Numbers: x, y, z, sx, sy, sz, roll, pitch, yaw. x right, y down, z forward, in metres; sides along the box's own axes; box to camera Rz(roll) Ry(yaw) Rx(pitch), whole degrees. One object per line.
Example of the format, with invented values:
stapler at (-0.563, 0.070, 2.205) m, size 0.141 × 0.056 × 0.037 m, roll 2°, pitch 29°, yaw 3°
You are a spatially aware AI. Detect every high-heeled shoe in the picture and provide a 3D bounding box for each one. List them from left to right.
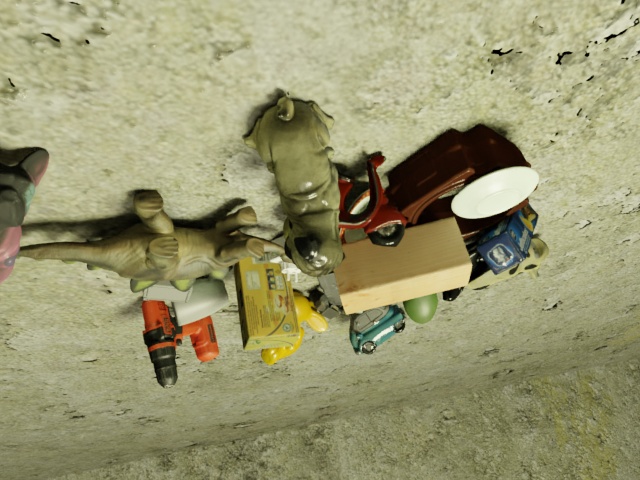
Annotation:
high-heeled shoe at (0.315, 0.057, 1.053) m, size 0.145 × 0.249 × 0.086 m, roll 1°, pitch 117°, yaw 17°

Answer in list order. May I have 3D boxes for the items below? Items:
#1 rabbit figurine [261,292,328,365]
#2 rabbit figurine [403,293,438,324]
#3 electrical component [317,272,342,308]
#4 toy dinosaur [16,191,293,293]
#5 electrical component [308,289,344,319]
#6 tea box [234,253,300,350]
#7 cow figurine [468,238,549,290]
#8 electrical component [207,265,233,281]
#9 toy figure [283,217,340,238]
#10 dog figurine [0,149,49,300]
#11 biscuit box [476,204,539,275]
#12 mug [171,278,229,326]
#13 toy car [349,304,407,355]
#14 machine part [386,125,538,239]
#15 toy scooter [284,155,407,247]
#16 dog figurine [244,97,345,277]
rabbit figurine at (-0.064, 0.187, 1.223) m, size 0.162 × 0.122 × 0.173 m, roll -2°, pitch 132°, yaw -25°
rabbit figurine at (0.191, 0.072, 1.044) m, size 0.121 × 0.170 × 0.159 m, roll -11°, pitch 152°, yaw -5°
electrical component at (0.052, 0.064, 1.059) m, size 0.115 × 0.058 × 0.134 m, roll -18°, pitch 131°, yaw 5°
toy dinosaur at (-0.255, 0.019, 0.840) m, size 0.471 × 0.105 × 0.198 m, roll 6°, pitch 150°, yaw -24°
electrical component at (0.019, 0.145, 1.216) m, size 0.045 × 0.078 × 0.102 m, roll -41°, pitch 141°, yaw 8°
tea box at (-0.101, 0.112, 0.998) m, size 0.098 × 0.170 × 0.068 m, roll -1°, pitch 150°, yaw -18°
cow figurine at (0.412, 0.055, 1.198) m, size 0.195 × 0.085 × 0.127 m, roll -26°, pitch 144°, yaw 18°
electrical component at (-0.196, 0.049, 1.001) m, size 0.063 × 0.021 × 0.094 m, roll 16°, pitch 140°, yaw -42°
toy figure at (-0.001, 0.001, 0.923) m, size 0.089 × 0.082 × 0.180 m, roll -32°, pitch 157°, yaw 2°
dog figurine at (-0.427, -0.035, 0.677) m, size 0.108 × 0.192 × 0.219 m, roll 20°, pitch 104°, yaw -41°
biscuit box at (0.332, -0.015, 0.941) m, size 0.063 × 0.059 × 0.203 m, roll -34°, pitch -174°, yaw 35°
mug at (-0.237, 0.122, 1.060) m, size 0.107 × 0.081 × 0.109 m, roll -15°, pitch 148°, yaw -17°
toy car at (0.130, 0.204, 1.333) m, size 0.162 × 0.109 × 0.103 m, roll -36°, pitch 103°, yaw 10°
machine part at (0.227, -0.080, 0.870) m, size 0.201 × 0.087 × 0.201 m, roll 15°, pitch 142°, yaw -43°
toy scooter at (0.042, -0.065, 0.805) m, size 0.184 × 0.135 × 0.075 m, roll 7°, pitch 180°, yaw 1°
dog figurine at (-0.019, -0.064, 0.686) m, size 0.121 × 0.190 × 0.172 m, roll -20°, pitch 150°, yaw 12°
